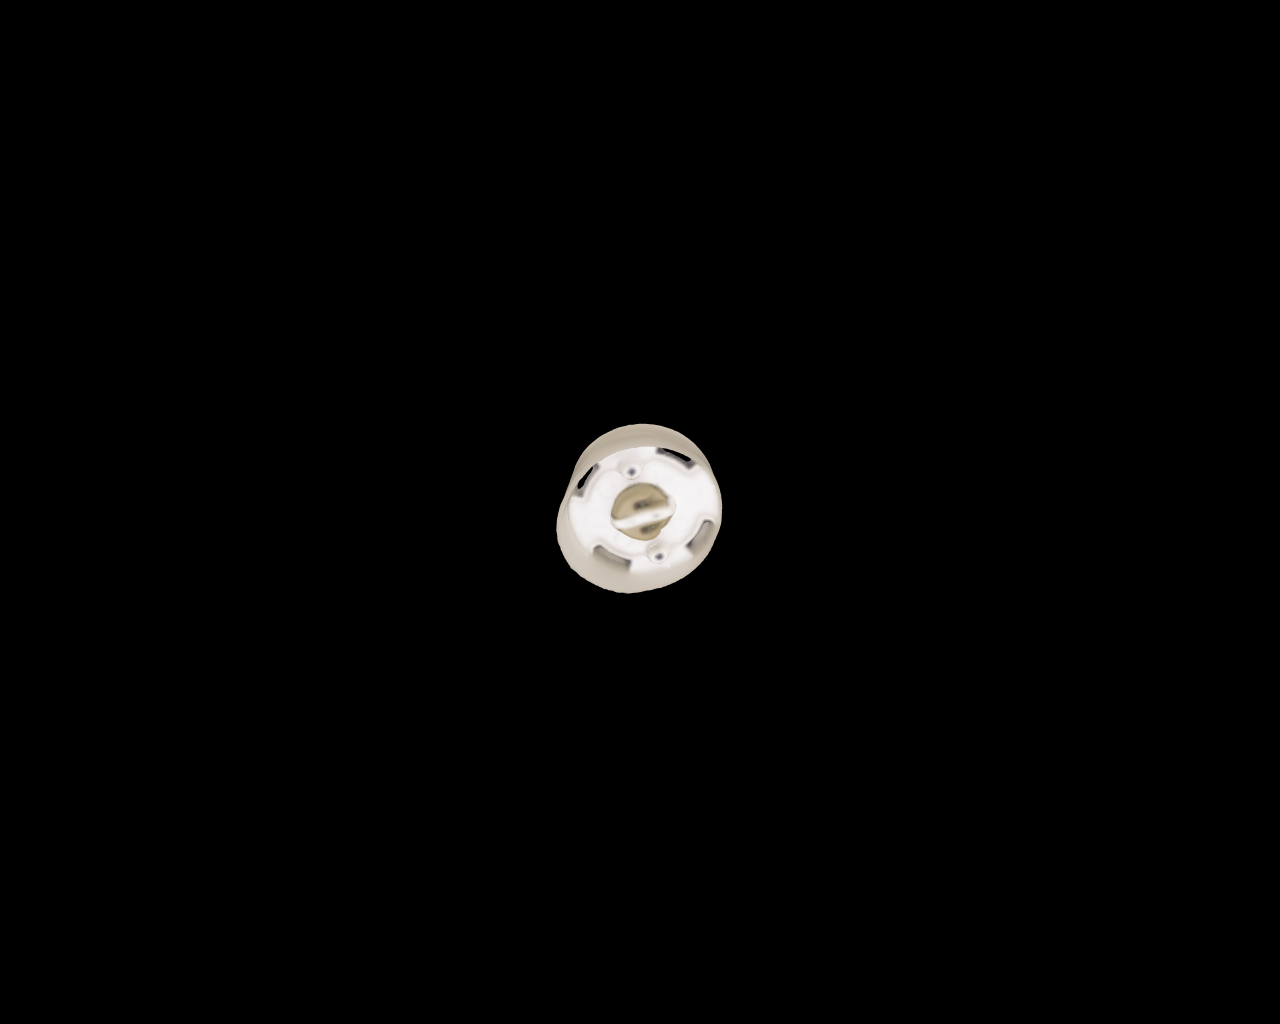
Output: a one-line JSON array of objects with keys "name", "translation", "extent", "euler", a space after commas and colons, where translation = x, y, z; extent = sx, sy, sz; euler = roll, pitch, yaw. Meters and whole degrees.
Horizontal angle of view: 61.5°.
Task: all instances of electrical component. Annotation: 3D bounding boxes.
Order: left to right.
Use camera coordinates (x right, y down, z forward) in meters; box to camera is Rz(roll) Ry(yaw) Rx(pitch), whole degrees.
[{"name": "electrical component", "translation": [0.001, -0.003, 0.650], "extent": [0.099, 0.099, 0.064], "euler": [0, 29, 0]}]
